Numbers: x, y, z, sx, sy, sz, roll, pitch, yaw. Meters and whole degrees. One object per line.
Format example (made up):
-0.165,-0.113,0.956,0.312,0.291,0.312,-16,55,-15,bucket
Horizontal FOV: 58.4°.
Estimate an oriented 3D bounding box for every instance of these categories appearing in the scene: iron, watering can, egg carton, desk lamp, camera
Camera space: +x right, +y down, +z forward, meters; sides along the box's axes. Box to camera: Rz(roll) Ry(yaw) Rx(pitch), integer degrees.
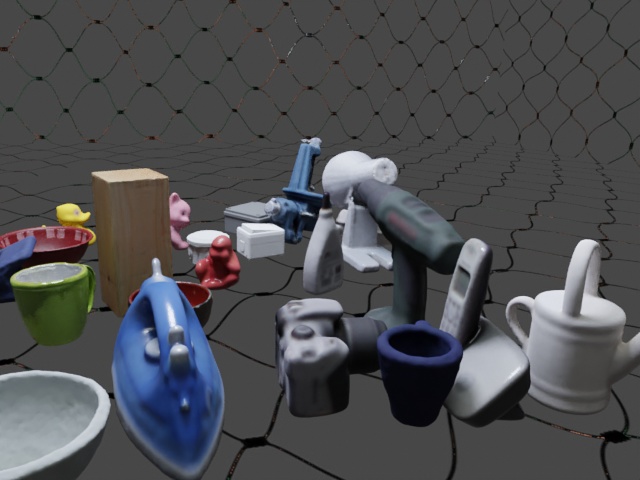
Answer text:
-0.158,0.121,0.610,0.119,0.141,0.257,-5,18,-22,iron
0.308,0.095,0.668,0.172,0.194,0.101,7,17,16,watering can
0.114,-0.033,1.286,0.107,0.069,0.149,-13,23,-42,egg carton
0.091,-0.065,1.139,0.118,0.214,0.202,-5,18,-24,desk lamp
0.018,0.127,0.684,0.137,0.101,0.143,-1,17,-12,camera

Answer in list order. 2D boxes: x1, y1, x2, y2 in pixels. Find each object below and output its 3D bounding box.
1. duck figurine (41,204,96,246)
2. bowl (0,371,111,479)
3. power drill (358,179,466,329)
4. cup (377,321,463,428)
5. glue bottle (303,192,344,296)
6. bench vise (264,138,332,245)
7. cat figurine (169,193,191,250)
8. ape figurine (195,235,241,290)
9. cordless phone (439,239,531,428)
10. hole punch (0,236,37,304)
-0.513,-0.030,1.161,0.105,0.086,0.077,-5,18,-22,duck figurine
-0.268,0.185,0.496,0.167,0.075,0.167,2,17,0,bowl
0.117,0.031,0.829,0.076,0.208,0.228,-7,19,-28,power drill
0.108,0.148,0.636,0.091,0.095,0.118,5,17,10,cup
0.009,0.003,0.969,0.037,0.173,0.078,17,22,40,glue bottle
-0.035,-0.108,1.253,0.121,0.220,0.208,7,17,15,bench vise
-0.310,-0.038,1.158,0.067,0.118,0.128,13,20,33,cat figurine
-0.169,0.037,0.975,0.077,0.092,0.076,11,19,26,ape figurine
0.178,0.101,0.648,0.094,0.185,0.147,-2,17,-15,cordless phone
-0.495,0.046,0.899,0.101,0.091,0.108,-4,18,-21,hole punch
